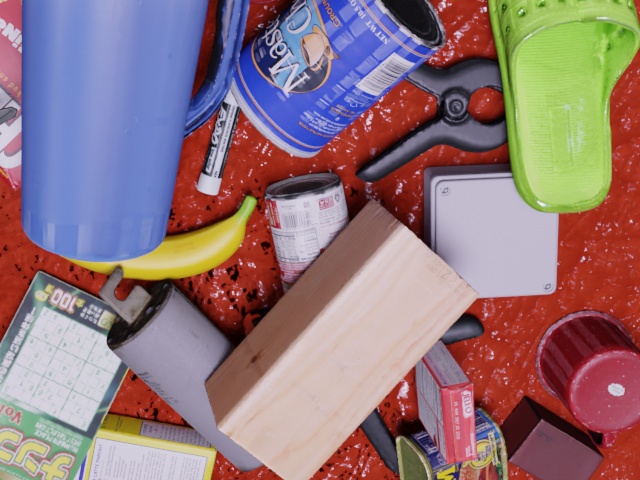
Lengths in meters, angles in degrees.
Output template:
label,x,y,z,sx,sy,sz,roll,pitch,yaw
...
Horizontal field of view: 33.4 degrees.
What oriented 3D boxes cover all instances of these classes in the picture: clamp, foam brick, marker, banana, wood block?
label,x,y,z,sx,sy,sz,roll,pitch,yaw
clamp,0.026,0.121,0.956,0.209,0.036,0.165,16,104,-12
foam brick,0.211,0.191,0.983,0.078,0.051,0.053,33,100,-13
clamp,0.105,-0.102,0.897,0.171,0.039,0.120,6,104,-4
marker,-0.079,-0.097,0.895,0.020,0.020,0.121,15,104,-9
banana,-0.150,0.001,0.910,0.197,0.037,0.069,-4,96,-3
wood block,0.013,0.079,0.843,0.090,0.091,0.206,41,94,-20

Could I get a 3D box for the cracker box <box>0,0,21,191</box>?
label,x,y,z,sx,sy,sz,roll,pitch,yaw
cracker box,-0.219,-0.170,0.836,0.214,0.072,0.164,-42,105,8

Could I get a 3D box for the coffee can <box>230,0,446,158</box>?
label,x,y,z,sx,sy,sz,roll,pitch,yaw
coffee can,0.011,-0.145,0.823,0.102,0.102,0.140,44,119,-14

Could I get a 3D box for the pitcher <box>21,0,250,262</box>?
label,x,y,z,sx,sy,sz,roll,pitch,yaw
pitcher,-0.142,-0.113,0.766,0.149,0.145,0.243,12,113,3

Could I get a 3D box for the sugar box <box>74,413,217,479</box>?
label,x,y,z,sx,sy,sz,roll,pitch,yaw
sugar box,-0.187,0.206,0.960,0.176,0.048,0.093,13,104,-4

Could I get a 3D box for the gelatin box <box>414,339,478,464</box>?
label,x,y,z,sx,sy,sz,roll,pitch,yaw
gelatin box,0.107,0.137,0.909,0.030,0.089,0.073,-10,111,-9

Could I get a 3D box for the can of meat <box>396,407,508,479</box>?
label,x,y,z,sx,sy,sz,roll,pitch,yaw
can of meat,0.121,0.210,0.963,0.083,0.057,0.102,-19,120,-19

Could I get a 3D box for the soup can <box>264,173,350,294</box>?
label,x,y,z,sx,sy,sz,roll,pitch,yaw
soup can,-0.006,0.001,0.903,0.068,0.068,0.102,-11,106,-1

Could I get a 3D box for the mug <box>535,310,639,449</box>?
label,x,y,z,sx,sy,sz,roll,pitch,yaw
mug,0.249,0.131,0.952,0.093,0.081,0.117,-5,106,-3

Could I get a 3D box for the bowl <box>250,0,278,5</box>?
label,x,y,z,sx,sy,sz,roll,pitch,yaw
bowl,-0.052,-0.265,0.810,0.162,0.055,0.162,16,127,22

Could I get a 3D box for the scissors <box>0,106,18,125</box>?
label,x,y,z,sx,sy,sz,roll,pitch,yaw
scissors,-0.290,-0.061,0.838,0.202,0.016,0.096,2,129,31
